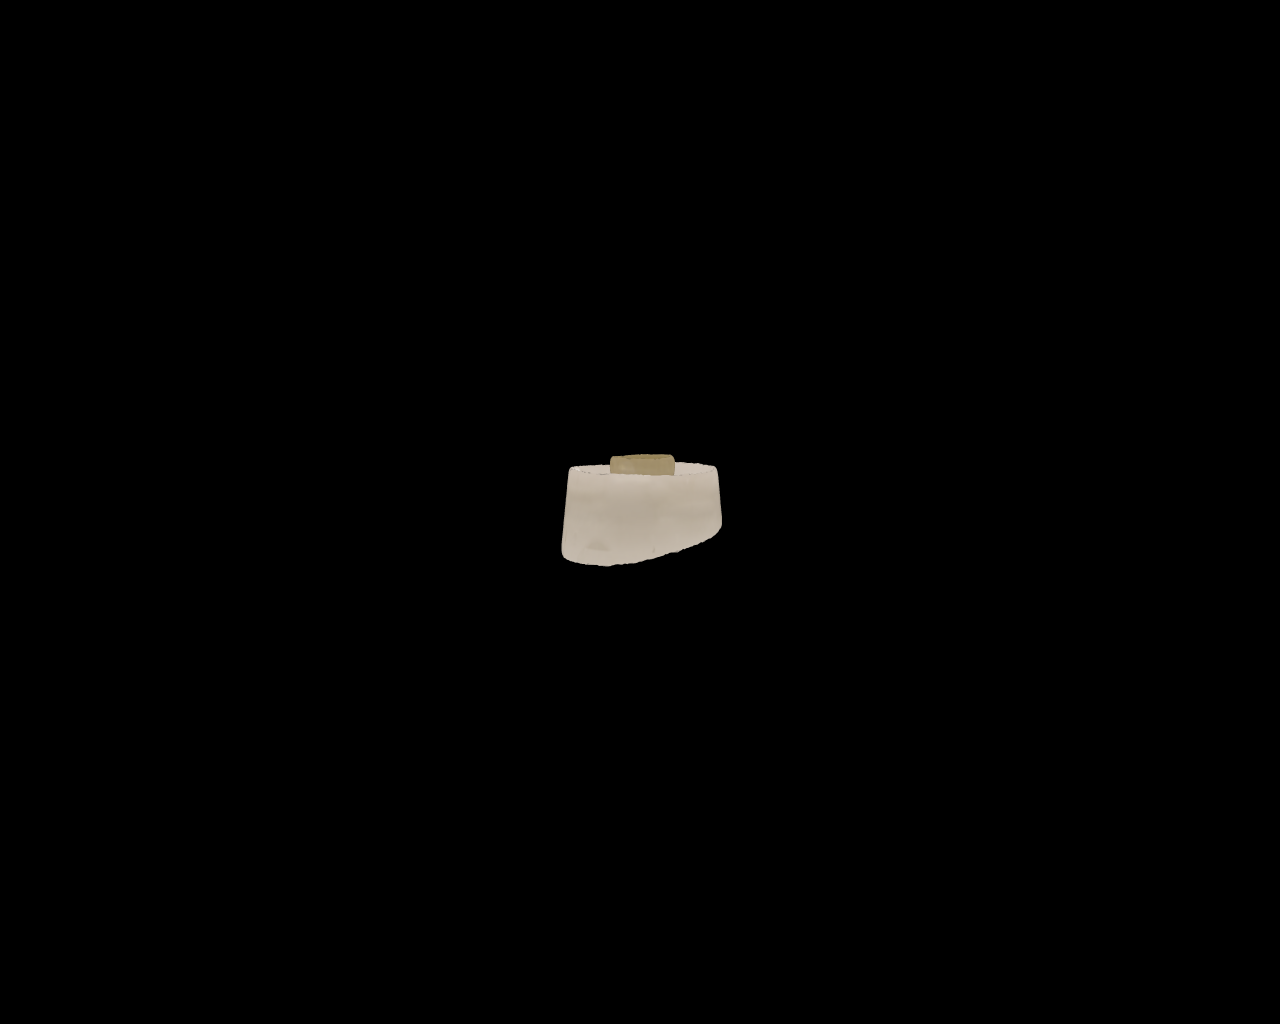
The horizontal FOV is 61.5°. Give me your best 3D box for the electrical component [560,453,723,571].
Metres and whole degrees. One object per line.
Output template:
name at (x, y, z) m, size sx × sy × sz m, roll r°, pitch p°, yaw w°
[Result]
electrical component at (0.001, -0.003, 0.650) m, size 0.099 × 0.064 × 0.099 m, roll 0°, pitch 7°, yaw 0°
